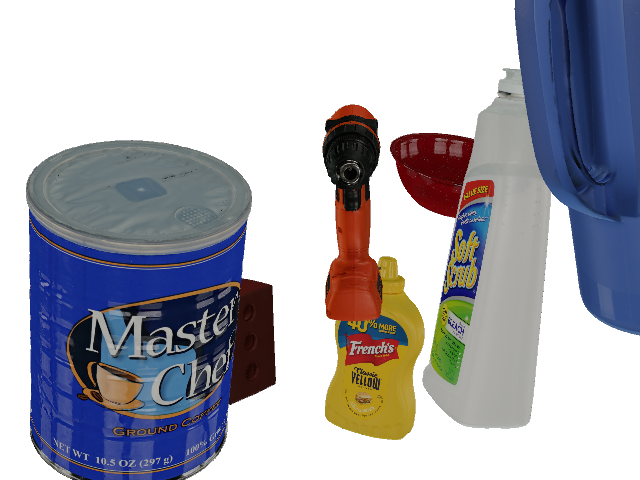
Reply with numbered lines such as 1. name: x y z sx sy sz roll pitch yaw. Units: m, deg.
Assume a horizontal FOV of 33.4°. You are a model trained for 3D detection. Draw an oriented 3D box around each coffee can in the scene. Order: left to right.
1. coffee can: -0.091 0.035 0.524 0.102 0.140 0.103 6 29 -4

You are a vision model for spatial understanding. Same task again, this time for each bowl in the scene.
1. bowl: 0.153 -0.068 1.208 0.162 0.055 0.162 8 26 -4

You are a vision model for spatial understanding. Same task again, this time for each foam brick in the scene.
1. foam brick: -0.068 0.069 0.770 0.051 0.078 0.052 9 17 38

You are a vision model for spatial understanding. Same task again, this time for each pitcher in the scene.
1. pitcher: 0.182 -0.070 0.578 0.149 0.243 0.145 -7 22 8

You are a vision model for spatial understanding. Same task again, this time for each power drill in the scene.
1. power drill: 0.031 -0.023 1.002 0.057 0.188 0.184 1 20 4

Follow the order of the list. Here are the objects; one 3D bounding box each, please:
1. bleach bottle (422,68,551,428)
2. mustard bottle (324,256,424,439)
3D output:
1. bleach bottle: 0.127 0.002 0.772 0.068 0.251 0.103 2 13 -12
2. mustard bottle: 0.062 0.111 1.141 0.096 0.192 0.058 12 14 24
